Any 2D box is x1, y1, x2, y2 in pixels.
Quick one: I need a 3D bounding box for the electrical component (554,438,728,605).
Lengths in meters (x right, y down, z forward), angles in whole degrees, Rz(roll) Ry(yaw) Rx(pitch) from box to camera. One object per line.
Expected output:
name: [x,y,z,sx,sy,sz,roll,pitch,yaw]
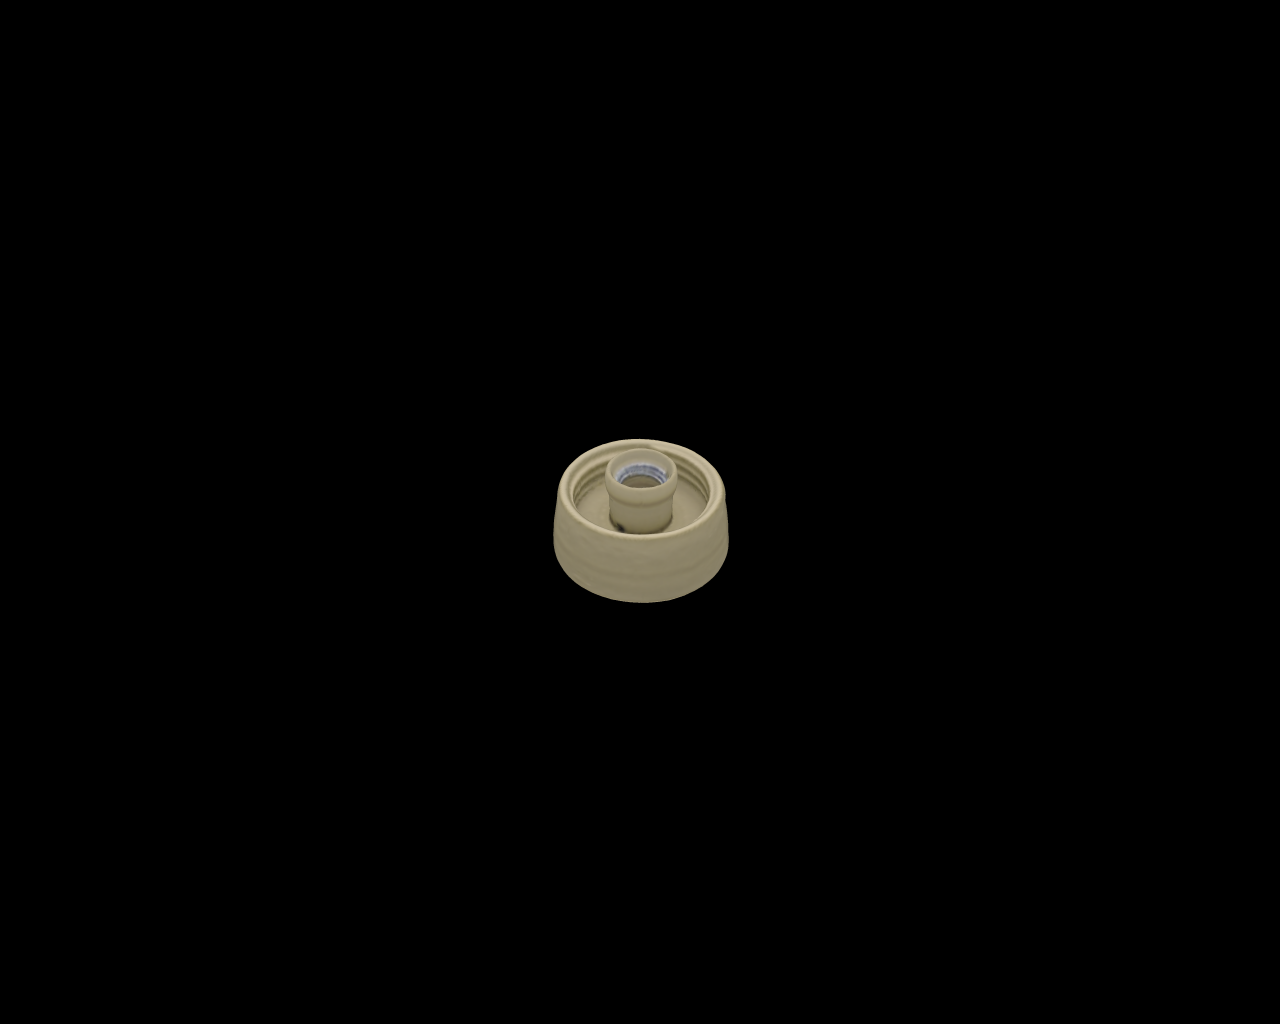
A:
electrical component: [0.001,-0.003,0.650,0.108,0.060,0.108,0,39,0]
